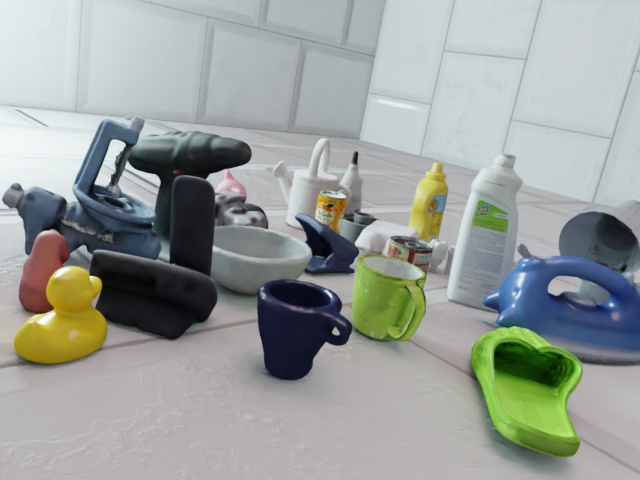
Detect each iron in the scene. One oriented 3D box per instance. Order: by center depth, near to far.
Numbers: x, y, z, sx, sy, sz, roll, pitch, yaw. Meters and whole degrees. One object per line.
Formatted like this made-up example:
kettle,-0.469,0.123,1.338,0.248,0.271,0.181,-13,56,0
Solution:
iron,0.380,0.090,0.829,0.258,0.141,0.118,10,15,-2

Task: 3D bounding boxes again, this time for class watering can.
watering can,-0.017,-0.125,1.237,0.173,0.194,0.101,8,16,-7

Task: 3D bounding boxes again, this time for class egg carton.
egg carton,0.129,0.012,1.080,0.107,0.069,0.150,14,16,15

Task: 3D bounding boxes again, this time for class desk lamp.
desk lamp,0.461,0.041,0.920,0.117,0.213,0.204,23,20,38

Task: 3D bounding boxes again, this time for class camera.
camera,-0.140,-0.032,1.002,0.142,0.101,0.137,19,18,28

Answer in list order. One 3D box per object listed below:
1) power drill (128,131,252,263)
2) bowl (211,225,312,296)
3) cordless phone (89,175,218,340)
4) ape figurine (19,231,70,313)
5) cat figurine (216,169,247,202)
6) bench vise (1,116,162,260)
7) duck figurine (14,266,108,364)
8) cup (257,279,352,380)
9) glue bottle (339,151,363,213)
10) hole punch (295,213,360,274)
power drill,-0.210,-0.071,0.895,0.228,0.208,0.076,18,17,26
bowl,-0.098,0.036,0.835,0.167,0.075,0.167,10,15,-2
cordless phone,-0.189,0.008,0.672,0.147,0.185,0.094,11,16,4
ape figurine,-0.314,0.034,0.670,0.077,0.092,0.076,17,17,23
cat figurine,-0.175,-0.080,1.121,0.067,0.118,0.127,9,16,-6
bench vise,-0.320,-0.069,0.795,0.208,0.220,0.121,0,18,-32
duck figurine,-0.261,0.071,0.586,0.077,0.086,0.105,15,16,15
cup,-0.018,0.104,0.609,0.117,0.095,0.092,22,20,37
glue bottle,0.068,-0.116,1.301,0.078,0.173,0.037,-5,22,-43
hole punch,0.009,0.004,0.991,0.101,0.091,0.108,0,18,-32
